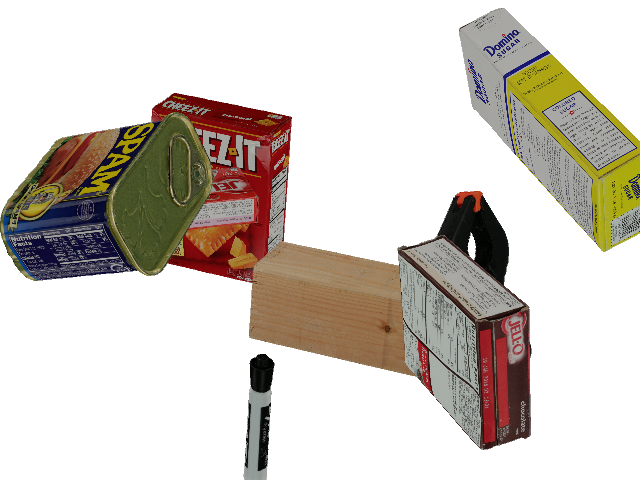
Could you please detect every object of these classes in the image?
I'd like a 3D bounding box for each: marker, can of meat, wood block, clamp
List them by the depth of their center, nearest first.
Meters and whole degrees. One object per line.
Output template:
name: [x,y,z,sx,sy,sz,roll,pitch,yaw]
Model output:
can of meat: [-0.122,-0.024,0.608,0.084,0.057,0.102,-6,36,27]
marker: [-0.048,0.140,0.834,0.020,0.121,0.020,4,30,-2]
clamp: [0.132,0.044,0.961,0.120,0.171,0.039,-17,7,-40]
wood block: [0.035,0.074,1.172,0.206,0.091,0.090,12,22,16]

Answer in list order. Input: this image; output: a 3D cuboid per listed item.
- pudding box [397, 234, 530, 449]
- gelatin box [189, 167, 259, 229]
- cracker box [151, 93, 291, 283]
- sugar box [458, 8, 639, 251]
pudding box: [0.087,0.059,0.654,0.039,0.090,0.114,-14,27,-18]
gelatin box: [-0.109,-0.040,1.007,0.089,0.030,0.073,-7,28,-15]
cracker box: [-0.129,-0.062,1.344,0.164,0.214,0.072,13,29,15]
sugar box: [0.167,-0.082,0.768,0.048,0.176,0.093,-28,-36,-4]
